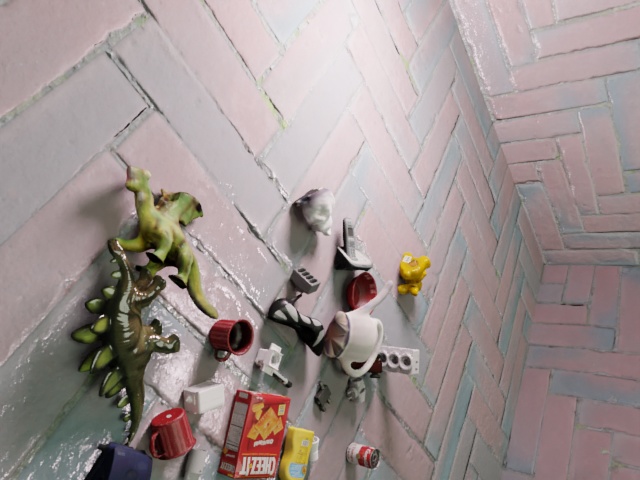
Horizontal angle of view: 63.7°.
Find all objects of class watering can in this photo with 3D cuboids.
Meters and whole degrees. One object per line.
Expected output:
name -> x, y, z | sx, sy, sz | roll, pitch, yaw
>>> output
watering can -> 0.133, 0.289, 1.742 | 0.223, 0.104, 0.349 | 18, 84, -36

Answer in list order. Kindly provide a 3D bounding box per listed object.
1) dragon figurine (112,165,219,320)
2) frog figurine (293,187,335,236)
dragon figurine -> -0.336, -0.011, 1.230 | 0.403, 0.121, 0.248 | 53, 41, -38
frog figurine -> 0.005, -0.083, 1.649 | 0.158, 0.122, 0.140 | 61, 25, -13
